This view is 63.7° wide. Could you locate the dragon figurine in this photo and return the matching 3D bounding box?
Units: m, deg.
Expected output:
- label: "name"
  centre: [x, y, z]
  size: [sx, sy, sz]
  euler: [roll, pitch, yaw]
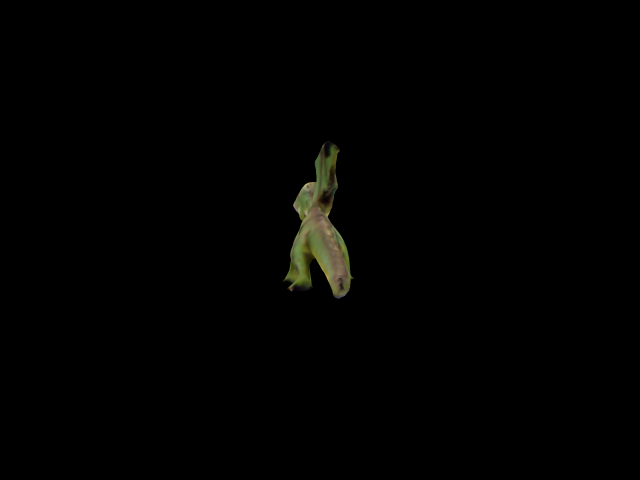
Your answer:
- label: "dragon figurine"
  centre: [0.003, -0.043, 0.850]
  size: [0.122, 0.243, 0.410]
  euler: [0, 0, -11]
